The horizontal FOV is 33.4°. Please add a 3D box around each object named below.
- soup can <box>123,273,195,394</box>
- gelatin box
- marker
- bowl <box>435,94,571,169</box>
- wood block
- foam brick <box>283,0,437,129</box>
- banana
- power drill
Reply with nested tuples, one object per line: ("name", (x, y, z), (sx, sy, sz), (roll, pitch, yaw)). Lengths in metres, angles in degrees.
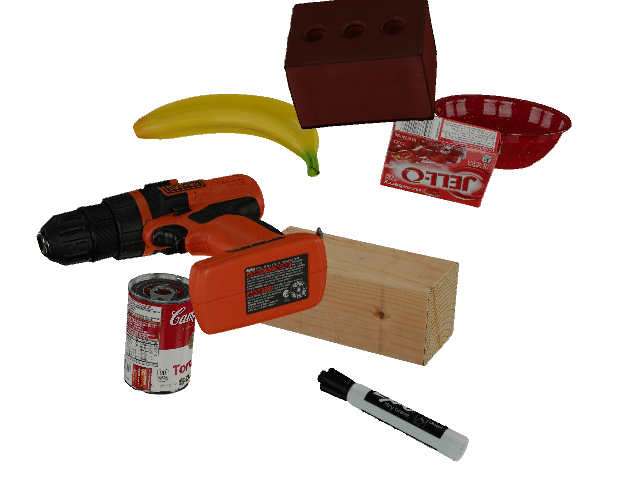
("soup can", (-0.158, 0.092, 1.051), (0.068, 0.102, 0.068), (6, 20, -2))
("gelatin box", (0.099, -0.067, 0.889), (0.089, 0.030, 0.073), (14, -35, 3))
("marker", (0.050, 0.124, 0.773), (0.121, 0.020, 0.020), (25, 11, 25))
("bowl", (0.207, -0.123, 1.244), (0.162, 0.055, 0.162), (4, 23, -2))
("wood block", (0.037, 0.058, 1.172), (0.206, 0.091, 0.090), (13, 26, 24))
("foam brick", (0.024, -0.100, 0.595), (0.078, 0.053, 0.051), (-3, -36, 14))
("banana", (-0.080, -0.109, 0.998), (0.198, 0.037, 0.069), (12, 47, 23))
("power drill", (-0.096, 0.004, 0.786), (0.184, 0.057, 0.188), (-16, 28, -27))
